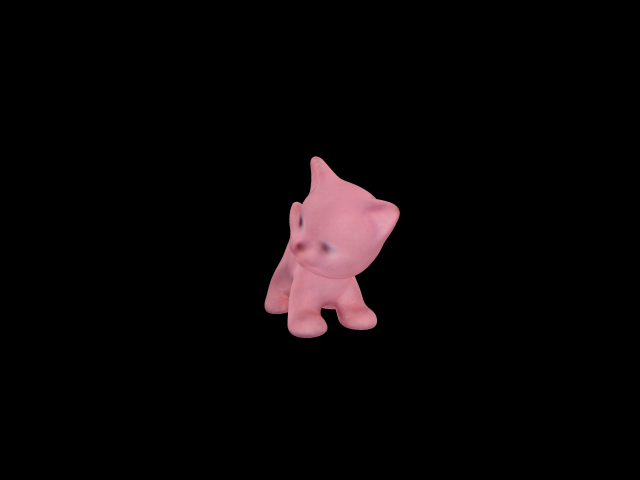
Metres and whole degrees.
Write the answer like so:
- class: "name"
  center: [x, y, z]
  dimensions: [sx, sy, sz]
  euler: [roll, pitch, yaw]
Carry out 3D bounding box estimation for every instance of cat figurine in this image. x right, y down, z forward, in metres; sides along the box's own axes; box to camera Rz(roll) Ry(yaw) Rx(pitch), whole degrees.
- class: "cat figurine"
  center: [0.004, 0.001, 0.400]
  dimensions: [0.067, 0.118, 0.127]
  euler: [-3, 7, -22]
